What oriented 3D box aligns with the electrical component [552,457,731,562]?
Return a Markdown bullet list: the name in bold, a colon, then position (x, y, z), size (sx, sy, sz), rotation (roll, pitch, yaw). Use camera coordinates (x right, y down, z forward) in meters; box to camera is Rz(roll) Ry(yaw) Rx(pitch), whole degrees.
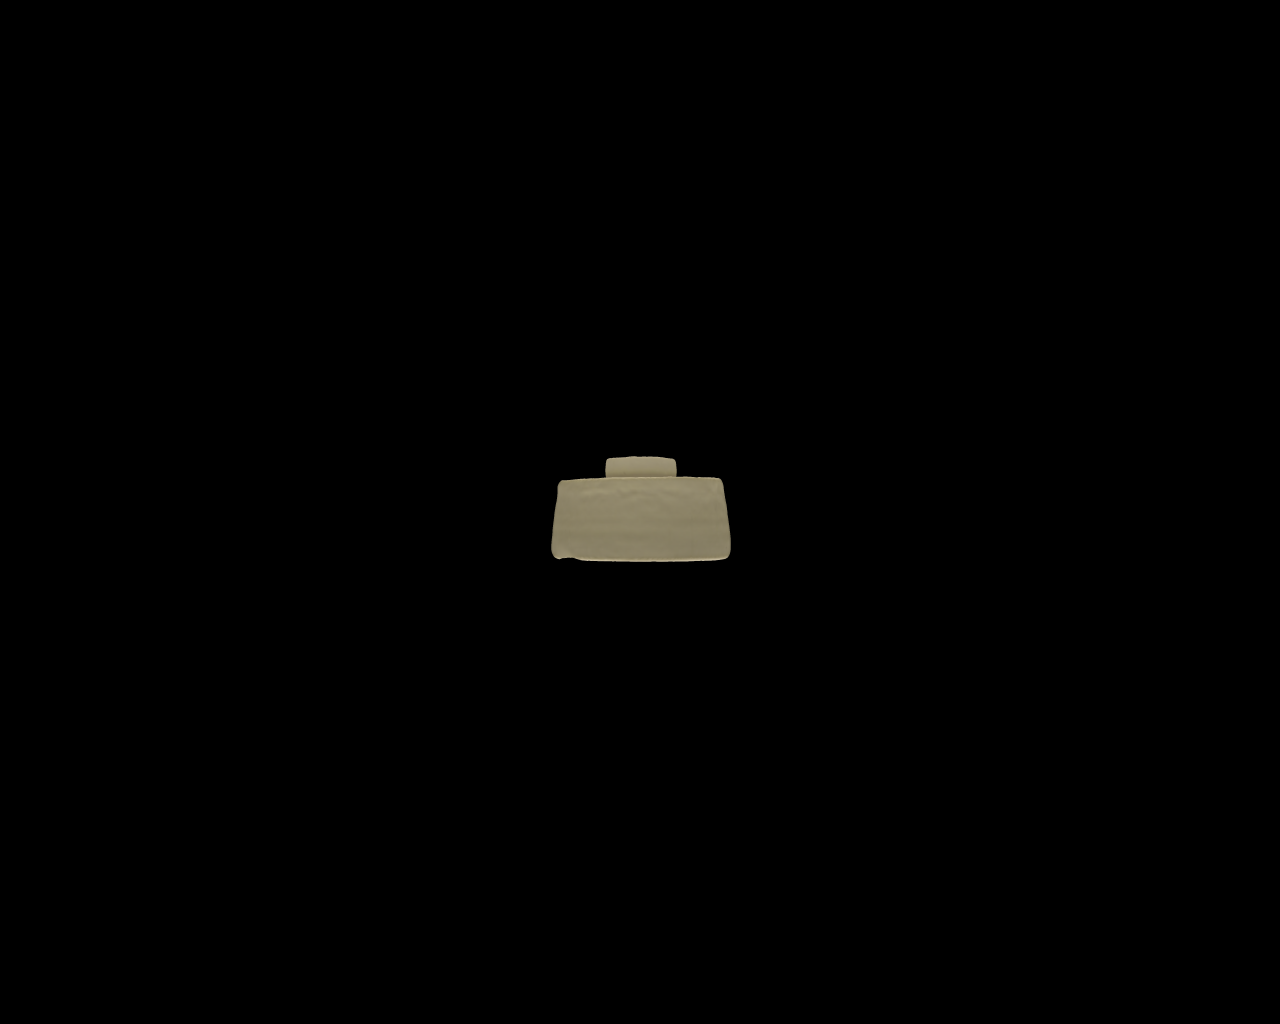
- **electrical component**: position (0.001, -0.003, 0.650), size (0.108, 0.060, 0.108), rotation (0, 0, 0)
